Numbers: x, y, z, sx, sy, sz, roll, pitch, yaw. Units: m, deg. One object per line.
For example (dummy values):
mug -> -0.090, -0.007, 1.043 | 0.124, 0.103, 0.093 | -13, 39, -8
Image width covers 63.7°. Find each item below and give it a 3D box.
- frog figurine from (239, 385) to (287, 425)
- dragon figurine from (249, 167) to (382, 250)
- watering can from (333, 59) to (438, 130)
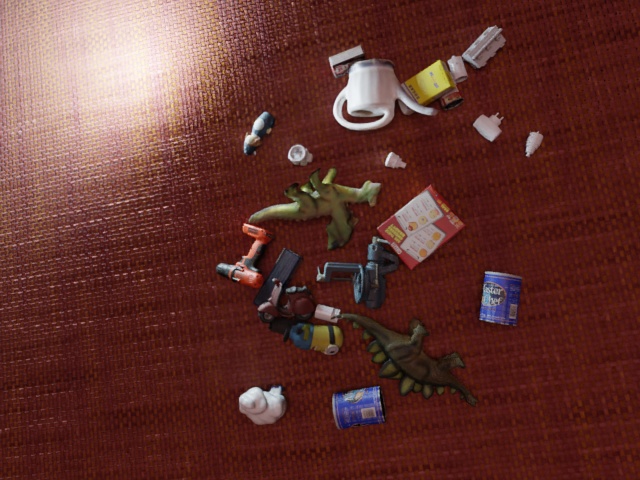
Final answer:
frog figurine -> -0.175, 0.495, 1.527 | 0.137, 0.159, 0.123 | 5, 86, 11
dragon figurine -> 0.005, -0.081, 1.612 | 0.409, 0.122, 0.243 | -33, 86, 6
watering can -> 0.199, -0.458, 1.607 | 0.347, 0.104, 0.225 | -1, 84, 29
